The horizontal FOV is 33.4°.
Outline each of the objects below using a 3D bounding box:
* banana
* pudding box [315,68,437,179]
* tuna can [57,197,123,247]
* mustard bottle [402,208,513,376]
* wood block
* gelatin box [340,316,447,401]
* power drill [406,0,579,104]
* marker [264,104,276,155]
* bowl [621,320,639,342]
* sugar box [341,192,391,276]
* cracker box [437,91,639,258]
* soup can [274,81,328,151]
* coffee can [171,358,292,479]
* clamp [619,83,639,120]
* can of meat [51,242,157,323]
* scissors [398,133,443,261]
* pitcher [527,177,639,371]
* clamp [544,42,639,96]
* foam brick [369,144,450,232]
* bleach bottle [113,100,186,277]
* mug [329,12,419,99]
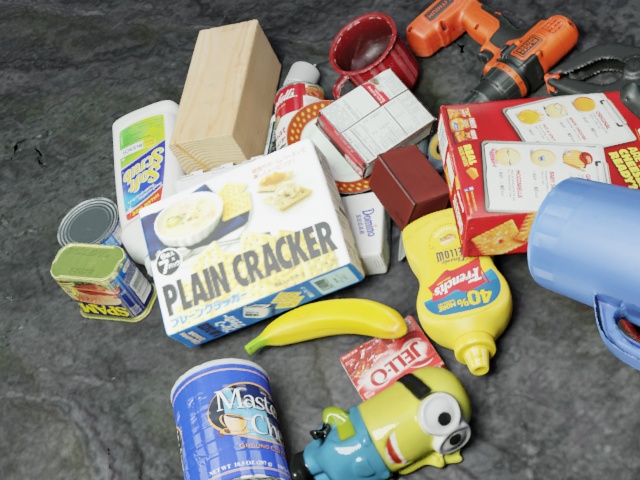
[{"bbox_3d":[0.015,0.090,1.116,0.198,0.037,0.069,-13,34,34],"label":"banana"},{"bbox_3d":[0.065,-0.136,1.238,0.113,0.039,0.090,-35,76,-20],"label":"pudding box"},{"bbox_3d":[-0.288,-0.011,1.358,0.086,0.033,0.086,-12,49,15],"label":"tuna can"},{"bbox_3d":[0.145,0.055,1.092,0.096,0.058,0.191,-13,49,7],"label":"mustard bottle"},{"bbox_3d":[-0.119,-0.176,1.378,0.090,0.090,0.206,-7,51,20],"label":"wood block"},{"bbox_3d":[0.075,0.128,1.083,0.089,0.030,0.073,-31,47,-1],"label":"gelatin box"},{"bbox_3d":[0.193,-0.228,1.305,0.184,0.057,0.188,-41,50,-11],"label":"power drill"},{"bbox_3d":[-0.058,-0.133,1.363,0.020,0.020,0.121,-7,51,19],"label":"marker"},{"bbox_3d":[0.360,0.062,0.991,0.162,0.055,0.162,-12,49,15],"label":"bowl"},{"bbox_3d":[-0.008,0.002,1.215,0.176,0.048,0.093,-6,51,16],"label":"sugar box"},{"bbox_3d":[0.240,-0.070,1.108,0.213,0.072,0.164,-5,50,-3],"label":"cracker box"},{"bbox_3d":[-0.021,-0.137,1.316,0.068,0.068,0.102,-14,50,13],"label":"soup can"},{"bbox_3d":[-0.087,0.202,1.046,0.103,0.102,0.140,-23,48,6],"label":"coffee can"},{"bbox_3d":[0.388,-0.101,1.093,0.120,0.039,0.171,-24,77,-34],"label":"clamp"},{"bbox_3d":[-0.256,0.049,1.261,0.102,0.084,0.057,3,54,26],"label":"can of meat"},{"bbox_3d":[0.128,-0.064,1.226,0.096,0.016,0.201,-14,49,12],"label":"scissors"},{"bbox_3d":[0.301,0.032,0.920,0.243,0.148,0.145,20,108,38],"label":"pitcher"},{"bbox_3d":[0.364,-0.196,1.211,0.210,0.036,0.164,3,58,25],"label":"clamp"},{"bbox_3d":[0.098,-0.057,1.173,0.051,0.053,0.078,-20,60,-25],"label":"foam brick"},{"bbox_3d":[-0.205,-0.061,1.344,0.102,0.068,0.251,-20,50,8],"label":"bleach bottle"},{"bbox_3d":[0.064,-0.211,1.324,0.117,0.081,0.093,-51,47,-4],"label":"mug"}]
